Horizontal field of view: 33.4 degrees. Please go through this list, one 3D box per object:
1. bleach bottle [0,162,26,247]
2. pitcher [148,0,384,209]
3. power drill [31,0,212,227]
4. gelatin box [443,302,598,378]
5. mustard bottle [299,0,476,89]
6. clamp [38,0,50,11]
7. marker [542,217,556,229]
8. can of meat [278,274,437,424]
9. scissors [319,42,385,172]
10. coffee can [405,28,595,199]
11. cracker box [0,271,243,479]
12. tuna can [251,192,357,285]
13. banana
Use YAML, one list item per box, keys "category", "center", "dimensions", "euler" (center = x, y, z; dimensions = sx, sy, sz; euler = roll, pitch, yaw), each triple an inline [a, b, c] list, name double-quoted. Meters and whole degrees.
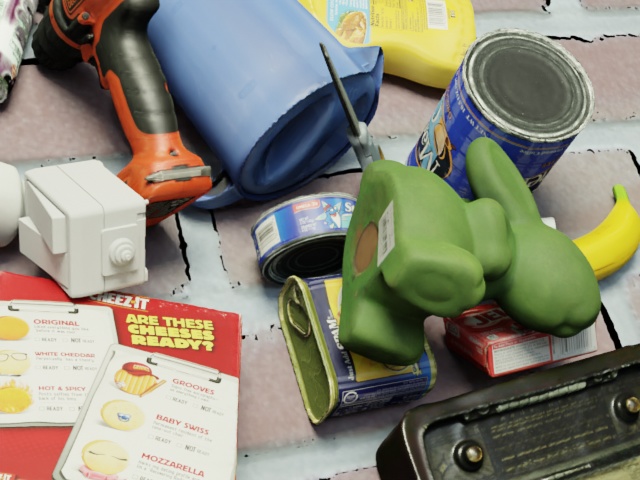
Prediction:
- category: "bleach bottle"
  center: [-0.302, -0.015, 0.704]
  dimensions: [0.250, 0.103, 0.068]
  euler: [-3, 56, -27]
- category: "pitcher"
  center: [-0.083, -0.150, 0.825]
  dimensions: [0.149, 0.145, 0.243]
  euler: [-23, 65, -39]
- category: "power drill"
  center: [-0.149, -0.104, 0.768]
  dimensions: [0.057, 0.185, 0.187]
  euler: [-13, 84, -34]
- category: "gelatin box"
  center: [0.145, 0.067, 0.779]
  dimensions: [0.089, 0.073, 0.030]
  euler: [-11, 106, -15]
- category: "mustard bottle"
  center: [0.034, -0.185, 0.908]
  dimensions: [0.191, 0.058, 0.096]
  euler: [7, 59, -12]
- category: "clamp"
  center: [-0.233, -0.257, 0.889]
  dimensions: [0.120, 0.039, 0.171]
  euler: [-33, 78, -24]
- category: "marker"
  center: [0.121, -0.004, 0.830]
  dimensions: [0.121, 0.020, 0.020]
  euler: [-4, 60, 5]
- category: "can of meat"
  center: [0.026, 0.072, 0.758]
  dimensions: [0.083, 0.058, 0.102]
  euler: [-7, 64, -22]
- category: "scissors"
  center: [0.033, -0.053, 0.762]
  dimensions: [0.016, 0.201, 0.096]
  euler: [-13, 69, 11]
- category: "coffee can"
  center: [0.134, -0.079, 0.826]
  dimensions: [0.102, 0.140, 0.103]
  euler: [7, 59, -12]
- category: "cracker box"
  center: [-0.133, 0.118, 0.632]
  dimensions: [0.164, 0.072, 0.213]
  euler: [11, 31, -10]
- category: "tuna can"
  center: [-0.005, 0.001, 0.773]
  dimensions: [0.086, 0.086, 0.034]
  euler: [-5, 64, -19]
- category: "banana"
  center: [0.193, 0.011, 0.855]
  dimensions: [0.197, 0.037, 0.070]
  euler: [-20, 42, -27]
